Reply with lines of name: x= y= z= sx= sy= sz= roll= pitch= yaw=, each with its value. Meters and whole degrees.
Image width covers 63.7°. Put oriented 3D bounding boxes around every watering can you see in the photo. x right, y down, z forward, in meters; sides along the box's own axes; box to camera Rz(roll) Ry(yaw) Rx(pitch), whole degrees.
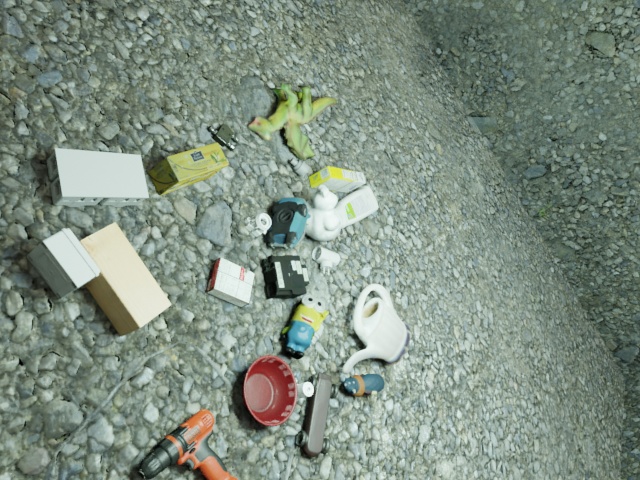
watering can: x=0.168 y=0.296 z=1.544 sx=0.222 sy=0.103 sz=0.356 roll=45 pitch=43 yaw=-22

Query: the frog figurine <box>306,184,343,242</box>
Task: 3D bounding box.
frog figurine: x=0.005 y=-0.077 z=1.525 sx=0.124 sy=0.155 sz=0.139 roll=-29 pitch=57 yaw=-21

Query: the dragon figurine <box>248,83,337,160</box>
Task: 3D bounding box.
dragon figurine: x=-0.065 y=-0.381 z=1.688 sx=0.411 sy=0.122 sz=0.243 roll=-4 pitch=90 yaw=-46
